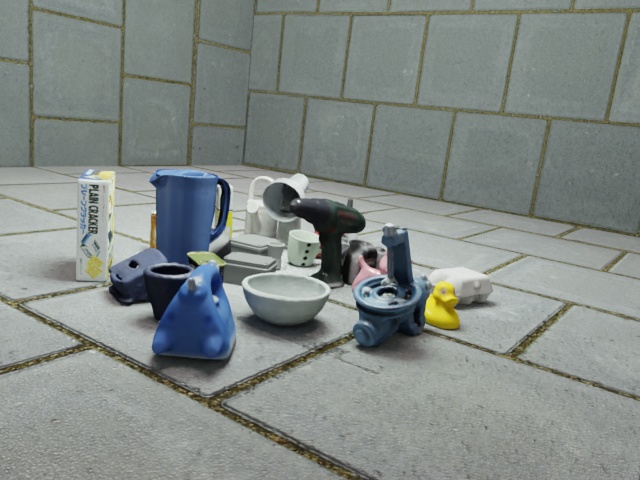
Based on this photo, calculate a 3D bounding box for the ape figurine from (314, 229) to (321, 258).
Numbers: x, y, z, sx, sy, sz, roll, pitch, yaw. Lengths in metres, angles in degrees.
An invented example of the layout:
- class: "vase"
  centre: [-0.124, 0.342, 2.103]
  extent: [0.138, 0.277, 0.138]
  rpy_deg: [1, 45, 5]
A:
- class: "ape figurine"
  centre: [0.000, 0.003, 1.604]
  extent: [0.076, 0.092, 0.078]
  rpy_deg: [8, 12, 10]

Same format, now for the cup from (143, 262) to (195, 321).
- class: "cup"
  centre: [-0.270, 0.094, 1.033]
  extent: [0.092, 0.095, 0.117]
  rpy_deg: [4, 12, -9]

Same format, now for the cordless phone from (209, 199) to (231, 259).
- class: "cordless phone"
  centre: [-0.267, -0.026, 1.378]
  extent: [0.094, 0.185, 0.147]
  rpy_deg: [-2, 15, -34]

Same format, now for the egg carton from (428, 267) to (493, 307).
- class: "egg carton"
  centre: [0.323, 0.109, 1.329]
  extent: [0.151, 0.069, 0.107]
  rpy_deg: [-3, 15, -36]

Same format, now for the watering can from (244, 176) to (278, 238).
- class: "watering can"
  centre: [-0.172, -0.093, 1.720]
  extent: [0.101, 0.194, 0.172]
  rpy_deg: [4, 12, -9]

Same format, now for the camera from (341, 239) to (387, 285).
- class: "camera"
  centre: [0.100, 0.045, 1.438]
  extent: [0.144, 0.101, 0.136]
  rpy_deg: [-2, 14, -34]

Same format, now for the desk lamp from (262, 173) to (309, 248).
- class: "desk lamp"
  centre: [-0.087, -0.084, 1.674]
  extent: [0.117, 0.213, 0.203]
  rpy_deg: [9, 12, 14]

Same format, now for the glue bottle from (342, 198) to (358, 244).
- class: "glue bottle"
  centre: [0.075, -0.033, 1.614]
  extent: [0.078, 0.173, 0.037]
  rpy_deg: [12, 13, 25]

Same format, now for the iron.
- class: "iron"
  centre: [-0.190, 0.099, 0.935]
  extent: [0.118, 0.141, 0.258]
  rpy_deg: [6, 12, -2]

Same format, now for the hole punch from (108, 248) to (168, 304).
- class: "hole punch"
  centre: [-0.357, 0.067, 1.121]
  extent: [0.101, 0.091, 0.108]
  rpy_deg: [-3, 15, -36]

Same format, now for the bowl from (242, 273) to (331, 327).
- class: "bowl"
  centre: [-0.066, 0.118, 1.073]
  extent: [0.167, 0.075, 0.167]
  rpy_deg: [6, 12, -1]

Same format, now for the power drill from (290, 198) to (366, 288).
- class: "power drill"
  centre: [0.012, 0.005, 1.321]
  extent: [0.075, 0.208, 0.230]
  rpy_deg: [17, 16, 41]

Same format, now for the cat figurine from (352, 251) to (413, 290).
- class: "cat figurine"
  centre: [0.144, 0.068, 1.311]
  extent: [0.127, 0.118, 0.067]
  rpy_deg: [9, 12, 14]

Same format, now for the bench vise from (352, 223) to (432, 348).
- class: "bench vise"
  centre: [0.135, 0.071, 1.046]
  extent: [0.121, 0.220, 0.208]
  rpy_deg: [11, 13, 20]

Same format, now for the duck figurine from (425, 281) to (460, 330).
- class: "duck figurine"
  centre: [0.248, 0.126, 1.170]
  extent: [0.078, 0.086, 0.104]
  rpy_deg: [2, 13, -19]
